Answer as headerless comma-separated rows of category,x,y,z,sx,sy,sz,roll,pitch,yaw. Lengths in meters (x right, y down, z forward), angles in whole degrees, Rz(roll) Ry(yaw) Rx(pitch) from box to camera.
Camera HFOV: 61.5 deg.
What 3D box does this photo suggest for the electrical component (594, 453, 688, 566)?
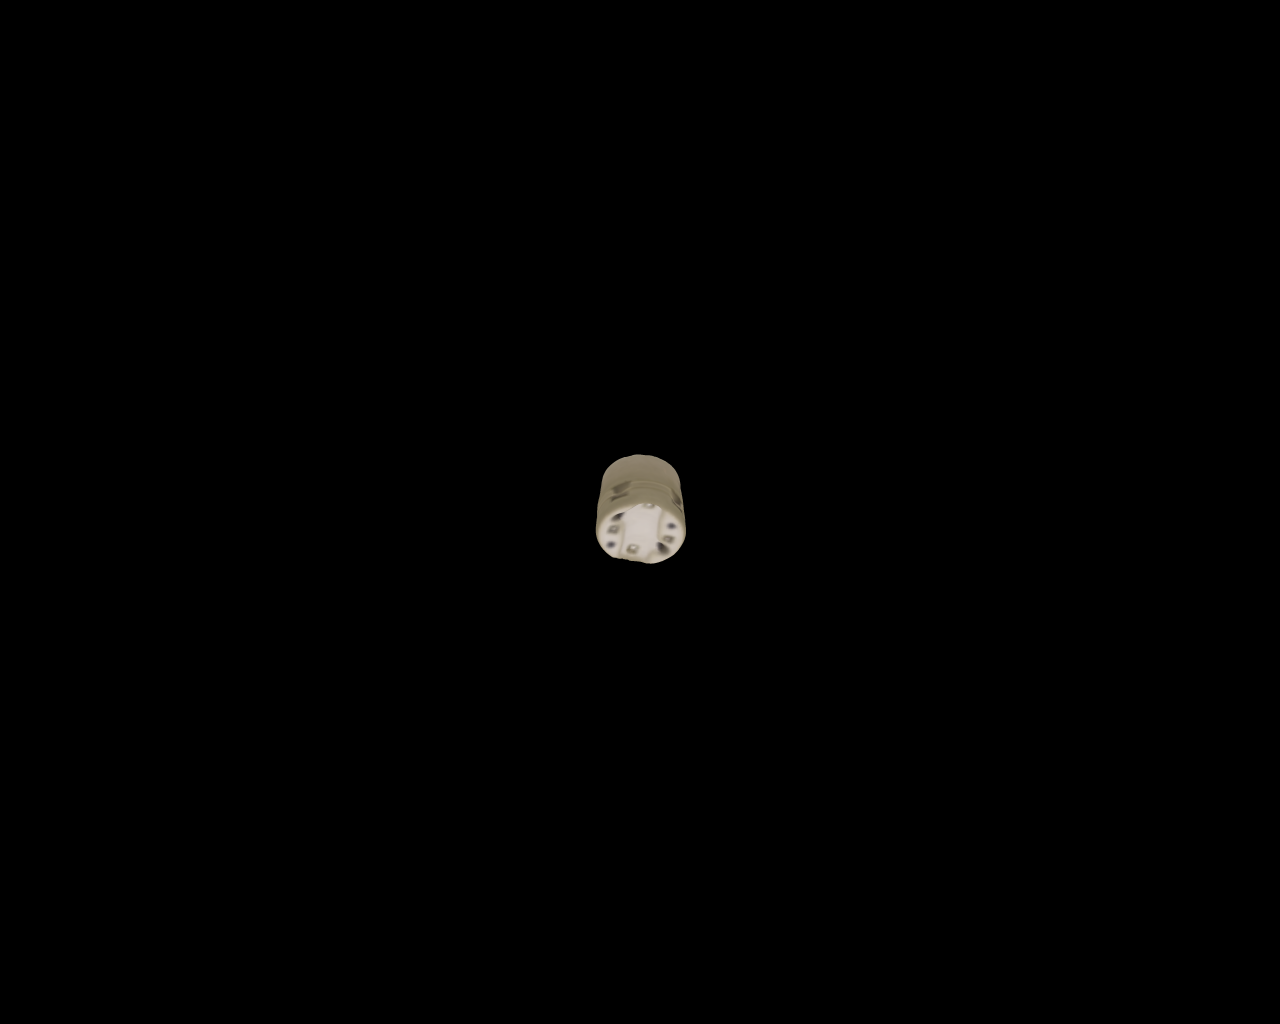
electrical component,0.001,-0.003,0.650,0.055,0.047,0.055,0,-43,0
